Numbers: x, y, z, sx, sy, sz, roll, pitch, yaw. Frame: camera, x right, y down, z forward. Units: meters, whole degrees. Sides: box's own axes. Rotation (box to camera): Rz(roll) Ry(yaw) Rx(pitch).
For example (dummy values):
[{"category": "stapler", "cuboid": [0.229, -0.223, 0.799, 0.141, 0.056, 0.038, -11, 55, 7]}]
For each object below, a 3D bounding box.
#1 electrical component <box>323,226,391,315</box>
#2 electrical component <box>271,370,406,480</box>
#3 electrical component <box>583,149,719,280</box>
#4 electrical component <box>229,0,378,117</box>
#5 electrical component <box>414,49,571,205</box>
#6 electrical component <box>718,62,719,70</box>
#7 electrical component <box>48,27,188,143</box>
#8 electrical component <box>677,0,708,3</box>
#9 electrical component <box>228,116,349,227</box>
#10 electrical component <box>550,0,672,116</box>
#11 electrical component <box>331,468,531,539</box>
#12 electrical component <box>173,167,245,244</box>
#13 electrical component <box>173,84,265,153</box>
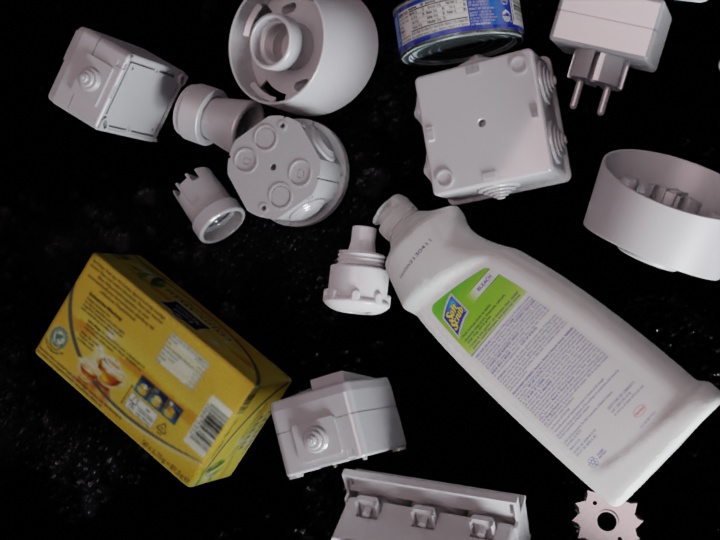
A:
[{"category": "electrical component", "cuboid": [0.000, 0.000, 0.767, 0.048, 0.048, 0.062, 4, 84, 22]}, {"category": "electrical component", "cuboid": [-0.017, 0.105, 0.743, 0.062, 0.096, 0.061, -19, 80, 20]}, {"category": "electrical component", "cuboid": [0.191, -0.036, 0.666, 0.099, 0.099, 0.064, 26, 104, 20]}, {"category": "electrical component", "cuboid": [-0.045, -0.164, 0.789, 0.099, 0.064, 0.099, 1, 92, 35]}, {"category": "electrical component", "cuboid": [0.089, -0.096, 0.730, 0.100, 0.048, 0.099, -11, 85, 22]}, {"category": "electrical component", "cuboid": [0.251, -0.148, 0.652, 0.047, 0.077, 0.065, 19, 96, 21]}, {"category": "electrical component", "cuboid": [-0.189, -0.142, 0.815, 0.061, 0.096, 0.061, 31, 100, 19]}, {"category": "electrical component", "cuboid": [0.197, -0.208, 0.687, 0.077, 0.044, 0.079, 23, 65, 44]}, {"category": "electrical component", "cuboid": [-0.052, -0.072, 0.784, 0.080, 0.051, 0.080, 0, 89, 22]}, {"category": "electrical component", "cuboid": [0.159, -0.140, 0.704, 0.066, 0.047, 0.076, 18, 96, 21]}, {"category": "electrical component", "cuboid": [0.047, 0.181, 0.727, 0.121, 0.063, 0.078, 5, 132, 22]}, {"category": "electrical component", "cuboid": [-0.116, -0.050, 0.816, 0.040, 0.040, 0.046, -42, 69, 16]}, {"category": "electrical component", "cuboid": [-0.106, -0.113, 0.810, 0.055, 0.045, 0.045, 21, 97, 21]}]
